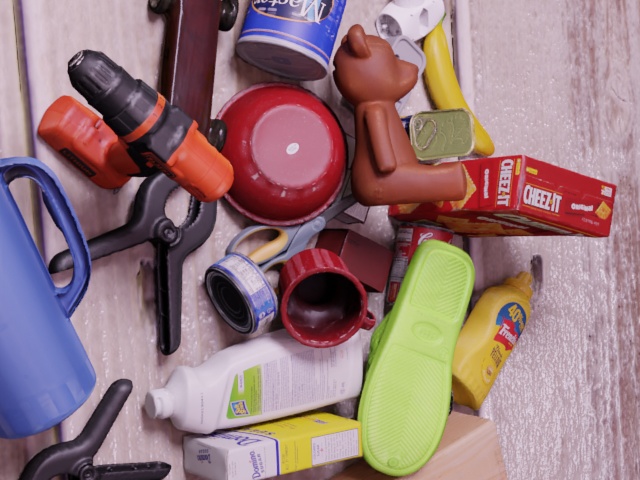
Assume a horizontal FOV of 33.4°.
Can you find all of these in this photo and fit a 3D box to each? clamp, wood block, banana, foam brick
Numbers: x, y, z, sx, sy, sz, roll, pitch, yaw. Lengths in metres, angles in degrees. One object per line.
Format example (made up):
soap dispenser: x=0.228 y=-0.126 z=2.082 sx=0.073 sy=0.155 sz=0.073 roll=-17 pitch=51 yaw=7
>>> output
clamp: x=-0.173 y=-0.008 z=1.096 sx=0.164 sy=0.036 sz=0.210 roll=34 pitch=71 yaw=-32
wood block: x=0.118 y=0.293 z=1.287 sx=0.205 sy=0.091 sz=0.090 roll=-23 pitch=104 yaw=-33
banana: x=0.169 y=-0.185 z=1.339 sx=0.069 sy=0.037 sz=0.198 roll=-31 pitch=109 yaw=-28
clamp: x=-0.235 y=0.216 z=1.058 sx=0.171 sy=0.039 sz=0.120 roll=-24 pitch=104 yaw=-33
foam brick: x=0.037 y=0.024 z=1.242 sx=0.078 sy=0.051 sz=0.053 roll=28 pitch=74 yaw=-34

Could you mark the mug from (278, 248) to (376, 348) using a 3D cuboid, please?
mug: x=0.009 y=0.063 z=1.160 sx=0.117 sy=0.081 sz=0.093 roll=24 pitch=104 yaw=-17

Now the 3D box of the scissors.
scissors: x=-0.008 y=0.001 z=1.202 sx=0.201 sy=0.016 sz=0.096 roll=-18 pitch=112 yaw=-19

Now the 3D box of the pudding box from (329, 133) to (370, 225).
pudding box: x=0.015 y=-0.078 z=1.231 sx=0.113 sy=0.039 sz=0.090 roll=25 pitch=79 yaw=-31

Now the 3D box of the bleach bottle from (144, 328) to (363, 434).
bleach bottle: x=-0.071 y=0.147 z=1.161 sx=0.250 sy=0.068 sz=0.102 roll=-8 pitch=100 yaw=-34

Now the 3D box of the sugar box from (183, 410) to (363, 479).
sugar box: x=-0.050 y=0.223 z=1.160 sx=0.175 sy=0.094 sz=0.048 roll=-2 pitch=92 yaw=-37

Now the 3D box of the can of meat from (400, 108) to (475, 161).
can of meat: x=0.120 y=-0.125 z=1.277 sx=0.101 sy=0.084 sz=0.057 roll=-9 pitch=97 yaw=-36

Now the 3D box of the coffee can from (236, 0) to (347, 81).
coffee can: x=-0.023 y=-0.257 z=1.156 sx=0.102 sy=0.103 sz=0.140 roll=22 pitch=78 yaw=-35

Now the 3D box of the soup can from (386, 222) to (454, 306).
soup can: x=0.121 y=0.034 z=1.294 sx=0.068 sy=0.069 sz=0.102 roll=13 pitch=85 yaw=-36

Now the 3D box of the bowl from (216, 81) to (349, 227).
bowl: x=-0.037 y=-0.097 z=1.151 sx=0.162 sy=0.055 sz=0.162 roll=1 pitch=86 yaw=-17

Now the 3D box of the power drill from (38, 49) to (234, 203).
power drill: x=-0.189 y=-0.101 z=0.988 sx=0.184 sy=0.188 sz=0.057 roll=44 pitch=68 yaw=-31

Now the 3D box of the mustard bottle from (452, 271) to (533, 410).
mustard bottle: x=0.222 y=0.118 z=1.374 sx=0.191 sy=0.058 sz=0.096 roll=-55 pitch=137 yaw=-23

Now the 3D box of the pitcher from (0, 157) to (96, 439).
pitcher: x=-0.288 y=0.049 z=0.955 sx=0.144 sy=0.149 sz=0.243 roll=-47 pitch=122 yaw=-46

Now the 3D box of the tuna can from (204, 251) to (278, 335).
tuna can: x=-0.085 y=0.057 z=1.133 sx=0.033 sy=0.086 sz=0.086 roll=-33 pitch=110 yaw=-29

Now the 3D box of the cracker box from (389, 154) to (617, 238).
cracker box: x=0.212 y=-0.046 z=1.266 sx=0.163 sy=0.214 sz=0.072 roll=12 pitch=83 yaw=-36
